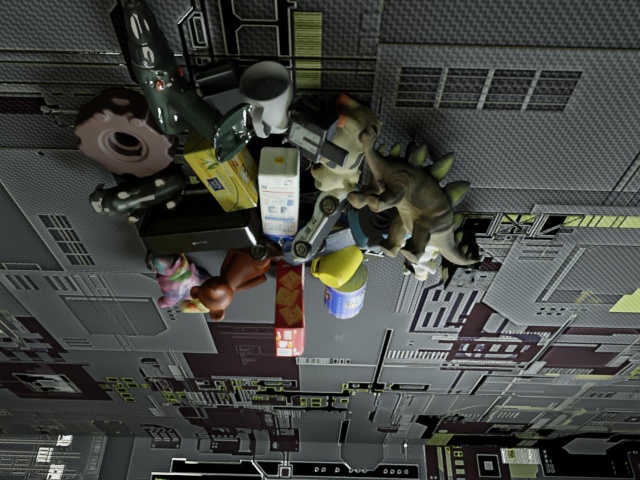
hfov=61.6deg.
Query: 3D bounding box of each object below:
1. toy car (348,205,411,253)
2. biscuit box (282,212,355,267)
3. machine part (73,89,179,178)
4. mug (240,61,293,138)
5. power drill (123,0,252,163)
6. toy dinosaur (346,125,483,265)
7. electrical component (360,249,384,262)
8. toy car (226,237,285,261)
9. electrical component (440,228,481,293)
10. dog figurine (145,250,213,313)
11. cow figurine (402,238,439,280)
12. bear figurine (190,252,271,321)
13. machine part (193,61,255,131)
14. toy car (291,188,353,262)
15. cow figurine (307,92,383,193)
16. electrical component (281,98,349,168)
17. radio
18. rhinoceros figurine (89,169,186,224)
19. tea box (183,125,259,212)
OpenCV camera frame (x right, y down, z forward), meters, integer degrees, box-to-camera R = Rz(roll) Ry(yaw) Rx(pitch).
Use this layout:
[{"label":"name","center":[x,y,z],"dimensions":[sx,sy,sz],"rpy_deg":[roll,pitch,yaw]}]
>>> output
[{"label":"toy car","center":[0.142,-0.039,1.128],"dimensions":[0.162,0.109,0.103],"rpy_deg":[-19,168,3]},{"label":"biscuit box","center":[-0.002,-0.004,1.206],"dimensions":[0.203,0.059,0.062],"rpy_deg":[-21,141,28]},{"label":"machine part","center":[-0.346,-0.184,0.963],"dimensions":[0.179,0.056,0.179],"rpy_deg":[1,147,1]},{"label":"mug","center":[-0.080,-0.213,0.871],"dimensions":[0.081,0.109,0.107],"rpy_deg":[3,157,9]},{"label":"power drill","center":[-0.203,-0.222,0.813],"dimensions":[0.207,0.086,0.231],"rpy_deg":[33,153,11]},{"label":"toy dinosaur","center":[0.193,-0.054,0.998],"dimensions":[0.105,0.198,0.470],"rpy_deg":[28,163,46]},{"label":"electrical component","center":[0.116,0.031,1.272],"dimensions":[0.063,0.021,0.094],"rpy_deg":[10,157,-27]},{"label":"toy car","center":[-0.168,0.008,1.132],"dimensions":[0.202,0.053,0.089],"rpy_deg":[9,178,24]},{"label":"electrical component","center":[0.318,0.054,1.229],"dimensions":[0.058,0.115,0.134],"rpy_deg":[8,146,-2]},{"label":"dog figurine","center":[-0.326,0.080,1.304],"dimensions":[0.191,0.108,0.219],"rpy_deg":[11,142,-12]},{"label":"cow figurine","center":[0.227,0.036,1.247],"dimensions":[0.098,0.068,0.167],"rpy_deg":[10,142,-2]},{"label":"bear figurine","center":[-0.210,0.082,1.232],"dimensions":[0.196,0.120,0.131],"rpy_deg":[-40,163,-11]},{"label":"machine part","center":[-0.146,-0.234,0.898],"dimensions":[0.084,0.039,0.138],"rpy_deg":[-14,141,13]},{"label":"toy car","center":[0.002,-0.035,1.103],"dimensions":[0.073,0.056,0.201],"rpy_deg":[-19,147,-56]},{"label":"cow figurine","center":[0.044,-0.158,0.965],"dimensions":[0.127,0.085,0.195],"rpy_deg":[21,140,-17]},{"label":"electrical component","center":[0.000,-0.167,0.867],"dimensions":[0.119,0.048,0.074],"rpy_deg":[27,139,12]},{"label":"radio","center":[-0.236,-0.047,1.089],"dimensions":[0.230,0.131,0.073],"rpy_deg":[-4,143,9]},{"label":"rhinoceros figurine","center":[-0.362,-0.093,1.057],"dimensions":[0.190,0.112,0.073],"rpy_deg":[-16,127,4]},{"label":"tea box","center":[-0.174,-0.140,0.983],"dimensions":[0.068,0.098,0.169],"rpy_deg":[-11,142,16]}]
